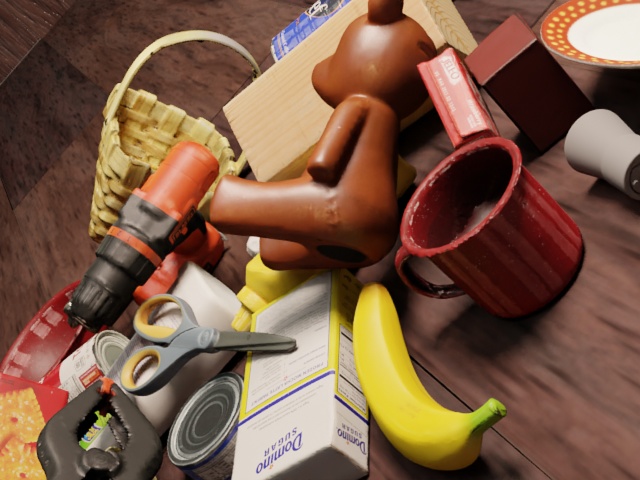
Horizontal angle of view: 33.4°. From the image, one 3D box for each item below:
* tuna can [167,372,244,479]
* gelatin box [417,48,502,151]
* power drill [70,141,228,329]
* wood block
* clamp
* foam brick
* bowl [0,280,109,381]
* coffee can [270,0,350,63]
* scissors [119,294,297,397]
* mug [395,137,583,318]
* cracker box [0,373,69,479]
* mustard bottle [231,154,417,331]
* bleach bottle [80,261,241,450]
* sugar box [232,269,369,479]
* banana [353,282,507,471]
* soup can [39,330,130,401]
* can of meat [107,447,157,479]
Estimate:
[{"bbox_3d":[-0.077,0.144,0.817,0.086,0.033,0.086,-35,30,23],"label":"tuna can"},{"bbox_3d":[0.107,-0.083,0.754,0.030,0.089,0.073,-27,61,14],"label":"gelatin box"},{"bbox_3d":[-0.148,0.017,0.967,0.184,0.057,0.188,-55,-9,-14],"label":"power drill"},{"bbox_3d":[0.029,-0.133,0.931,0.206,0.090,0.091,-36,69,25],"label":"wood block"},{"bbox_3d":[-0.153,0.179,0.783,0.210,0.164,0.036,-90,14,-61],"label":"clamp"},{"bbox_3d":[0.150,-0.112,0.768,0.051,0.078,0.053,-39,28,16],"label":"foam brick"},{"bbox_3d":[-0.273,0.122,1.124,0.162,0.055,0.162,-36,29,23],"label":"bowl"},{"bbox_3d":[0.037,-0.197,1.025,0.140,0.102,0.103,-36,29,24],"label":"coffee can"},{"bbox_3d":[-0.097,0.093,0.824,0.202,0.016,0.096,18,79,52],"label":"scissors"},{"bbox_3d":[0.103,0.002,0.681,0.117,0.081,0.093,-34,30,26],"label":"mug"},{"bbox_3d":[-0.278,0.239,0.870,0.164,0.072,0.213,-45,32,49],"label":"cracker box"},{"bbox_3d":[-0.005,0.001,0.872,0.191,0.058,0.096,-50,20,-3],"label":"mustard bottle"},{"bbox_3d":[-0.163,0.141,0.925,0.251,0.068,0.103,-50,26,2],"label":"bleach bottle"},{"bbox_3d":[-0.011,0.105,0.759,0.093,0.048,0.176,-33,34,27],"label":"sugar box"},{"bbox_3d":[0.058,0.091,0.672,0.070,0.037,0.198,-56,28,6],"label":"banana"},{"bbox_3d":[-0.219,0.139,1.003,0.102,0.068,0.068,-38,28,21],"label":"soup can"},{"bbox_3d":[-0.175,0.227,0.834,0.084,0.057,0.102,-42,27,19],"label":"can of meat"}]
